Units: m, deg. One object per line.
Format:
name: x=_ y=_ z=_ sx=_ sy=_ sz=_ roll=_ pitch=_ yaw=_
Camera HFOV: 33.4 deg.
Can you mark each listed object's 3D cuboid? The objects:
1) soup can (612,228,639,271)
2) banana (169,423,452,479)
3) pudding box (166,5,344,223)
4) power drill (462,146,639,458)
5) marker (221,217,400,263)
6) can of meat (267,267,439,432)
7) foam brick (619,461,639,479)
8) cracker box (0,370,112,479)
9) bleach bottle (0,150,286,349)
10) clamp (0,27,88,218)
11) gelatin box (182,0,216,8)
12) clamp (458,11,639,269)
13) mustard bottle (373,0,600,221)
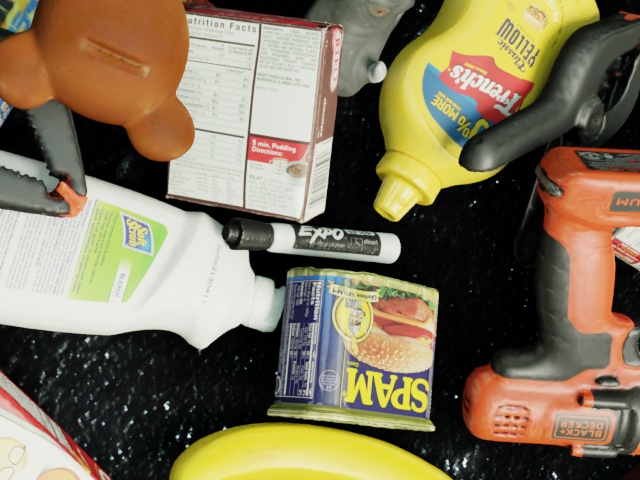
soup can: x=0.231 y=-0.001 z=0.678 sx=0.102 sy=0.068 sz=0.068 roll=31 pitch=78 yaw=-7
banana: x=-0.003 y=0.138 z=0.620 sx=0.197 sy=0.037 sz=0.069 roll=5 pitch=50 yaw=-18
pudding box: x=-0.039 y=-0.073 z=0.608 sx=0.090 sy=0.039 sz=0.113 roll=11 pitch=106 yaw=17
power drill: x=0.185 y=0.043 z=0.629 sx=0.184 sy=0.057 sz=0.188 roll=3 pitch=111 yaw=-5
marker: x=-0.004 y=0.001 z=0.629 sx=0.120 sy=0.020 sz=0.020 roll=6 pitch=82 yaw=-36
can of meat: x=0.022 y=0.065 z=0.618 sx=0.101 sy=0.058 sz=0.084 roll=15 pitch=76 yaw=-41
foam brick: x=0.220 y=0.180 z=0.663 sx=0.053 sy=0.051 sz=0.078 roll=-39 pitch=92 yaw=-11
cracker box: x=-0.217 y=0.131 z=0.538 sx=0.164 sy=0.072 sz=0.213 roll=-44 pitch=112 yaw=-10
bleach bottle: x=-0.144 y=0.013 z=0.602 sx=0.250 sy=0.068 sz=0.102 roll=17 pitch=83 yaw=-12
clamp: x=-0.207 y=-0.081 z=0.543 sx=0.164 sy=0.036 sz=0.210 roll=-41 pitch=98 yaw=-13
gelatin box: x=-0.108 y=-0.118 z=0.639 sx=0.073 sy=0.030 sz=0.089 roll=36 pitch=78 yaw=-6
clamp: x=0.155 y=-0.066 z=0.662 sx=0.039 sy=0.120 sz=0.171 roll=32 pitch=69 yaw=37
mustard bottle: x=0.091 y=-0.094 z=0.662 sx=0.096 sy=0.058 sz=0.191 roll=39 pitch=78 yaw=-24
